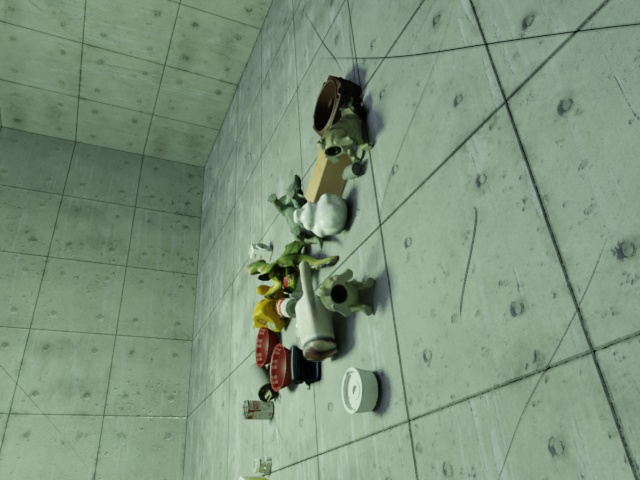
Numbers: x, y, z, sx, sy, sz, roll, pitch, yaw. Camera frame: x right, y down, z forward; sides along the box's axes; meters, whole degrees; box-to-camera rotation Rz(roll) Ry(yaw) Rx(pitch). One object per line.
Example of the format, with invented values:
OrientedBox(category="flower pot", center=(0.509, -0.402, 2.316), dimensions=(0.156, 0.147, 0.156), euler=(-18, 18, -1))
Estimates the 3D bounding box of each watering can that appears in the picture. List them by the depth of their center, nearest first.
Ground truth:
OrientedBox(category="watering can", center=(-0.020, 0.219, 1.486), dimensions=(0.340, 0.104, 0.229), euler=(81, 177, -59))

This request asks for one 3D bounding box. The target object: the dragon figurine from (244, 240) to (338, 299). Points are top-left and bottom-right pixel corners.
OrientedBox(category="dragon figurine", center=(-0.096, 0.064, 1.773), dimensions=(0.407, 0.120, 0.249), euler=(-20, 31, 23))

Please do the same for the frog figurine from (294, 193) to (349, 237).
OrientedBox(category="frog figurine", center=(0.005, -0.080, 1.583), dimensions=(0.124, 0.159, 0.135), euler=(-131, 54, -60))
